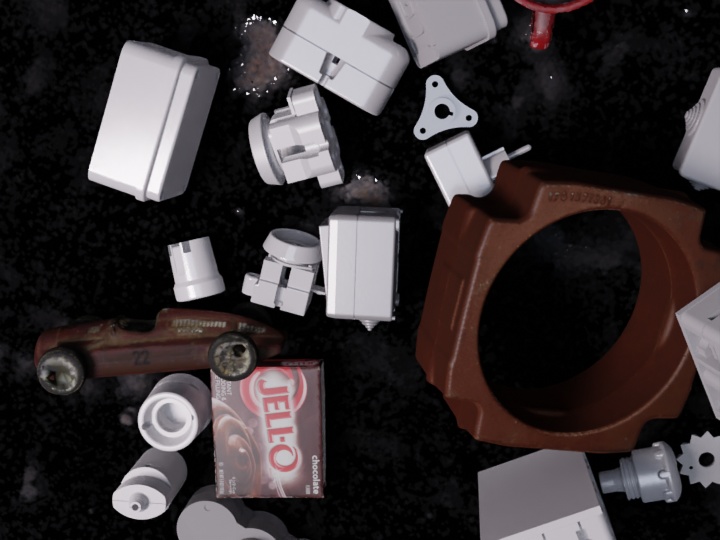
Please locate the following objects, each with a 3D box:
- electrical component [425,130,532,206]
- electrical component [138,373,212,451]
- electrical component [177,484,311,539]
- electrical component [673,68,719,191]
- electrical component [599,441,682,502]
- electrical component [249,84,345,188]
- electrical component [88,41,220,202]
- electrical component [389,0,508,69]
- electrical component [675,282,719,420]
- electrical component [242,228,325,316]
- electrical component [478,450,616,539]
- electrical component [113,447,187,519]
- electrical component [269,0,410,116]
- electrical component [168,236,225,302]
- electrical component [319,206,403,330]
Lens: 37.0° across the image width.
[{"bbox_3d":[0.102,-0.070,0.829,0.076,0.047,0.083,-26,97,9],"label":"electrical component"},{"bbox_3d":[-0.152,0.118,0.887,0.055,0.047,0.055,1,101,5],"label":"electrical component"},{"bbox_3d":[-0.089,0.237,0.890,0.138,0.073,0.052,32,102,-1],"label":"electrical component"},{"bbox_3d":[0.293,-0.099,0.806,0.100,0.048,0.099,20,102,1],"label":"electrical component"},{"bbox_3d":[0.224,0.166,0.864,0.062,0.048,0.048,-13,99,15],"label":"electrical component"},{"bbox_3d":[-0.051,-0.098,0.831,0.057,0.058,0.078,-13,117,10],"label":"electrical component"},{"bbox_3d":[-0.157,-0.114,0.829,0.057,0.078,0.113,19,102,4],"label":"electrical component"},{"bbox_3d":[0.055,-0.213,0.788,0.057,0.078,0.113,-25,98,-7],"label":"electrical component"},{"bbox_3d":[0.335,0.030,0.776,0.186,0.060,0.105,-34,118,-8],"label":"electrical component"},{"bbox_3d":[-0.057,0.000,0.858,0.066,0.048,0.055,15,109,2],"label":"electrical component"},{"bbox_3d":[0.143,0.193,0.822,0.089,0.150,0.061,-21,97,9],"label":"electrical component"},{"bbox_3d":[-0.173,0.179,0.883,0.043,0.081,0.043,1,100,5],"label":"electrical component"},{"bbox_3d":[-0.012,-0.167,0.818,0.095,0.053,0.059,30,101,-1],"label":"electrical component"},{"bbox_3d":[-0.133,-0.001,0.868,0.040,0.040,0.046,-12,94,7],"label":"electrical component"},{"bbox_3d":[0.000,0.000,0.844,0.061,0.061,0.096,3,101,5],"label":"electrical component"}]
